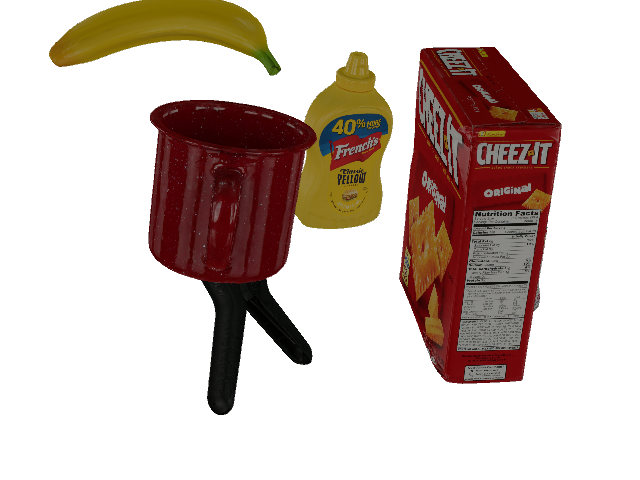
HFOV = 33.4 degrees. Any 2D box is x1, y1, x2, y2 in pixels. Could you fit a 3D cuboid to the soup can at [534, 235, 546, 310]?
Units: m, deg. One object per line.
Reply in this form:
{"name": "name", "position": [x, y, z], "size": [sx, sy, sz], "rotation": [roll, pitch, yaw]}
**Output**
{"name": "soup can", "position": [0.220, 0.026, 1.215], "size": [0.068, 0.102, 0.068], "rotation": [-2, 29, 1]}

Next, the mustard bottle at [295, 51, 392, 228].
{"name": "mustard bottle", "position": [0.028, -0.107, 1.133], "size": [0.096, 0.192, 0.058], "rotation": [-5, 32, -21]}

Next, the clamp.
{"name": "clamp", "position": [-0.071, 0.048, 1.027], "size": [0.036, 0.210, 0.164], "rotation": [-12, -1, 30]}

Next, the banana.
{"name": "banana", "position": [-0.133, -0.180, 0.923], "size": [0.197, 0.069, 0.037], "rotation": [1, -33, -3]}

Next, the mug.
{"name": "mug", "position": [-0.053, -0.023, 0.594], "size": [0.093, 0.081, 0.117], "rotation": [6, 22, -8]}

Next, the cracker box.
{"name": "cracker box", "position": [0.114, -0.022, 0.824], "size": [0.072, 0.214, 0.164], "rotation": [-2, 29, -8]}
